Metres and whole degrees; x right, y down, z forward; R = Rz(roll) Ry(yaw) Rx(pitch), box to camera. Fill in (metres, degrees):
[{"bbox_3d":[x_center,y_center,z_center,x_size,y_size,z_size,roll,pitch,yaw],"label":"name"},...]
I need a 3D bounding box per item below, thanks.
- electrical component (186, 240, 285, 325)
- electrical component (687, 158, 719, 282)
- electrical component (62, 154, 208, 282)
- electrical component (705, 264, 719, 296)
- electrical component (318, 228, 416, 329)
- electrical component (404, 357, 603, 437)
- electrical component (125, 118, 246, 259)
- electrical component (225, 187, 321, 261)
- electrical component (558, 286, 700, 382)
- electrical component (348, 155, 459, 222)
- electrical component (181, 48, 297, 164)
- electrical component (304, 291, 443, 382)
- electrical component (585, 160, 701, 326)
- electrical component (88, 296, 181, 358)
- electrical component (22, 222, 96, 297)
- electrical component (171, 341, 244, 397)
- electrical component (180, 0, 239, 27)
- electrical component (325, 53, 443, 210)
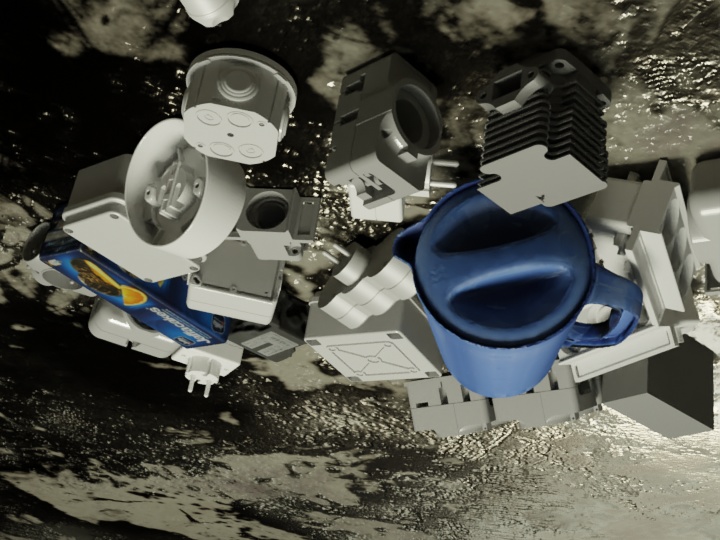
[{"bbox_3d":[-0.122,0.007,1.001,0.096,0.061,0.061,13,152,-6],"label":"electrical component"},{"bbox_3d":[0.277,-0.036,0.790,0.059,0.053,0.095,-8,133,30],"label":"electrical component"},{"bbox_3d":[-0.191,-0.042,0.936,0.078,0.057,0.113,-13,145,35],"label":"electrical component"},{"bbox_3d":[0.315,-0.009,0.860,0.081,0.042,0.064,-8,146,28],"label":"electrical component"},{"bbox_3d":[0.000,0.000,0.962,0.074,0.052,0.138,35,145,-17],"label":"electrical component"},{"bbox_3d":[0.154,0.126,1.092,0.186,0.060,0.105,-13,175,36],"label":"electrical component"},{"bbox_3d":[-0.140,-0.061,0.847,0.099,0.099,0.064,-13,151,36],"label":"electrical component"},{"bbox_3d":[-0.073,-0.038,0.924,0.081,0.042,0.063,3,154,12],"label":"electrical component"},{"bbox_3d":[0.236,0.046,0.961,0.063,0.078,0.121,0,160,-34],"label":"electrical component"},{"bbox_3d":[0.034,-0.074,0.797,0.077,0.065,0.047,6,152,7],"label":"electrical component"},{"bbox_3d":[-0.088,-0.117,0.771,0.080,0.051,0.080,7,152,4],"label":"electrical component"},{"bbox_3d":[0.017,0.065,1.072,0.109,0.056,0.108,-6,148,27],"label":"electrical component"},{"bbox_3d":[0.220,-0.021,0.835,0.063,0.078,0.121,13,157,31],"label":"electrical component"},{"bbox_3d":[-0.226,0.048,1.119,0.095,0.053,0.059,21,150,-21],"label":"electrical component"},{"bbox_3d":[-0.294,-0.006,1.048,0.079,0.044,0.077,-15,144,38],"label":"electrical component"},{"bbox_3d":[-0.169,0.100,1.174,0.066,0.076,0.047,21,150,-21],"label":"electrical component"},{"bbox_3d":[-0.102,-0.183,0.670,0.035,0.035,0.061,-4,147,23],"label":"electrical component"},{"bbox_3d":[0.019,-0.096,0.736,0.056,0.089,0.050,-18,142,41],"label":"electrical component"}]
